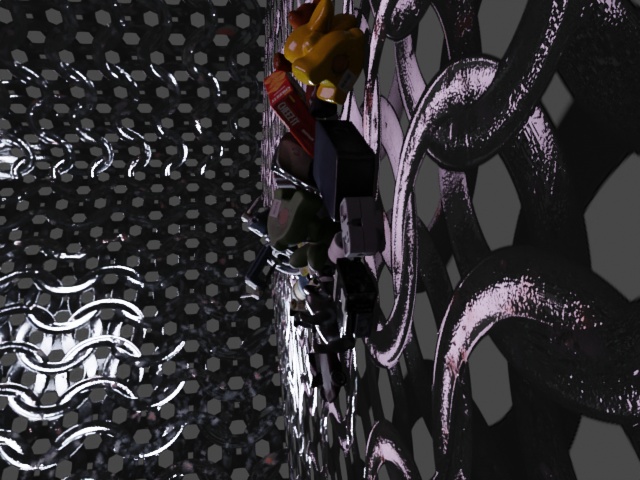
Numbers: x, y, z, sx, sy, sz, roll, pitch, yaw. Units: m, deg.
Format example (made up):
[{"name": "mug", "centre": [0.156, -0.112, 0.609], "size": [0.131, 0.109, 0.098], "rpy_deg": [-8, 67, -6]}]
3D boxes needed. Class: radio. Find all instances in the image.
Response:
[{"name": "radio", "centre": [0.040, -0.138, 1.017], "size": [0.230, 0.073, 0.131], "rpy_deg": [-112, 22, -59]}]

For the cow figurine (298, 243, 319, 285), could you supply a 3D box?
[{"name": "cow figurine", "centre": [0.005, 0.064, 1.272], "size": [0.098, 0.068, 0.167], "rpy_deg": [-7, 86, 39]}]

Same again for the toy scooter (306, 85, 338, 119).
[{"name": "toy scooter", "centre": [0.014, -0.342, 1.110], "size": [0.184, 0.075, 0.135], "rpy_deg": [137, 129, -73]}]

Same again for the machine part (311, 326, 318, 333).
[{"name": "machine part", "centre": [0.010, 0.170, 1.296], "size": [0.039, 0.084, 0.139], "rpy_deg": [50, -167, -19]}]

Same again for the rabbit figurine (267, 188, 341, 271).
[{"name": "rabbit figurine", "centre": [-0.012, -0.016, 1.098], "size": [0.121, 0.170, 0.159], "rpy_deg": [3, 80, 52]}]

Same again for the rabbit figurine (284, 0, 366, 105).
[{"name": "rabbit figurine", "centre": [-0.004, -0.350, 0.973], "size": [0.173, 0.122, 0.162], "rpy_deg": [39, 108, 46]}]

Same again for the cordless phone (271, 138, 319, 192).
[{"name": "cordless phone", "centre": [-0.031, -0.160, 1.234], "size": [0.088, 0.146, 0.184], "rpy_deg": [-58, 23, 6]}]

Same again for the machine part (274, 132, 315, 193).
[{"name": "machine part", "centre": [-0.058, -0.192, 1.400], "size": [0.179, 0.056, 0.179], "rpy_deg": [2, -90, -66]}]

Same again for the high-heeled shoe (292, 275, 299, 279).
[{"name": "high-heeled shoe", "centre": [-0.030, 0.006, 1.569], "size": [0.145, 0.086, 0.248], "rpy_deg": [-17, -54, -69]}]

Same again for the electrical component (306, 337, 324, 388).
[{"name": "electrical component", "centre": [0.002, 0.304, 1.342], "size": [0.119, 0.075, 0.047], "rpy_deg": [-108, 18, -44]}]

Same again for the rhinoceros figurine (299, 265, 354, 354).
[{"name": "rhinoceros figurine", "centre": [0.018, 0.147, 1.123], "size": [0.073, 0.112, 0.190], "rpy_deg": [-27, -77, -70]}]

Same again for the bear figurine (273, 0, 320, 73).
[{"name": "bear figurine", "centre": [-0.042, -0.493, 1.274], "size": [0.120, 0.132, 0.196], "rpy_deg": [-30, 62, 45]}]

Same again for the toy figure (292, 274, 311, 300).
[{"name": "toy figure", "centre": [-0.027, 0.121, 1.422], "size": [0.180, 0.089, 0.082], "rpy_deg": [106, 176, -71]}]

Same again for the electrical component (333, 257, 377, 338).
[{"name": "electrical component", "centre": [0.063, 0.113, 0.984], "size": [0.134, 0.058, 0.114], "rpy_deg": [-105, 14, -51]}]

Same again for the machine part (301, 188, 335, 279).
[{"name": "machine part", "centre": [-0.002, -0.004, 1.203], "size": [0.079, 0.079, 0.243], "rpy_deg": [117, 140, -72]}]

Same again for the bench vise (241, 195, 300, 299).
[{"name": "bench vise", "centre": [-0.121, 0.031, 1.320], "size": [0.129, 0.223, 0.240], "rpy_deg": [-26, 30, 52]}]

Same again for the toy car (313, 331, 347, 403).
[{"name": "toy car", "centre": [0.025, 0.284, 1.265], "size": [0.202, 0.053, 0.089], "rpy_deg": [-101, 31, -44]}]

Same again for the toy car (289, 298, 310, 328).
[{"name": "toy car", "centre": [-0.039, 0.196, 1.433], "size": [0.201, 0.074, 0.056], "rpy_deg": [83, -164, -67]}]
